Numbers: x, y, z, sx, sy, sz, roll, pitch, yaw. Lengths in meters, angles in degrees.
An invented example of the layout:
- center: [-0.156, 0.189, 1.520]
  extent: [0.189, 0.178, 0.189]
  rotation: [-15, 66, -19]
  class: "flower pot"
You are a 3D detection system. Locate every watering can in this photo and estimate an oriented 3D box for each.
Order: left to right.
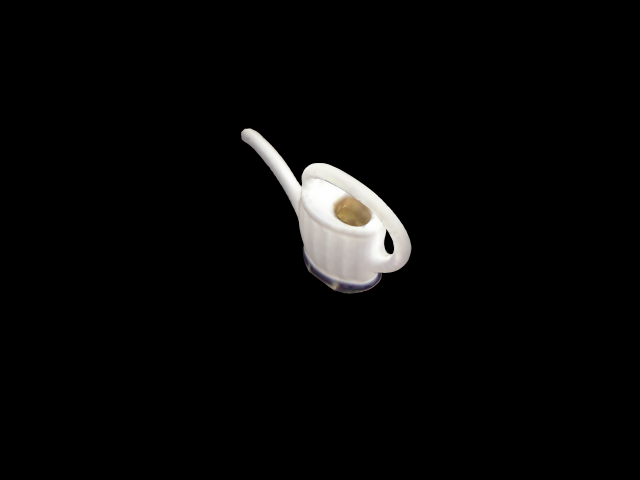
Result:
- center: [0.003, -0.043, 0.850]
  extent: [0.351, 0.219, 0.105]
  rotation: [35, 55, 28]
  class: "watering can"
